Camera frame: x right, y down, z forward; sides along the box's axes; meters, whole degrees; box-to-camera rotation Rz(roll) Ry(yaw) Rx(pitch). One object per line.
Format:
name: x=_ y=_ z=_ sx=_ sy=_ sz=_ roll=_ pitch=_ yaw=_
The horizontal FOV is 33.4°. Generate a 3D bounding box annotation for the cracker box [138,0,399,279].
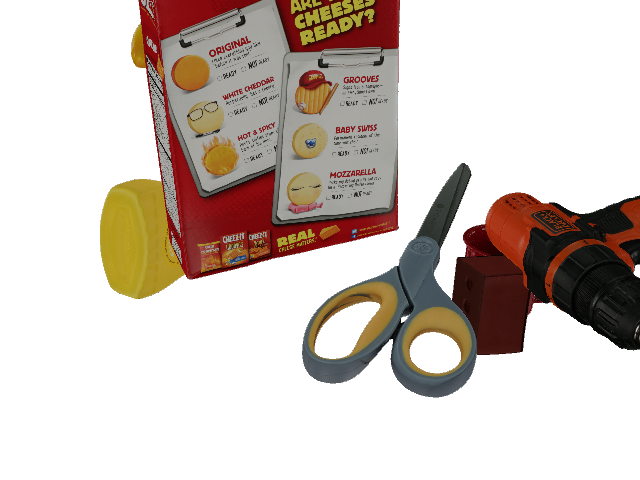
cracker box: x=-0.032 y=-0.094 z=0.731 sx=0.164 sy=0.214 sz=0.072 roll=-13 pitch=32 yaw=-17

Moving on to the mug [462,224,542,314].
mug: x=0.210 y=0.039 z=1.176 sx=0.117 sy=0.081 sz=0.093 roll=7 pitch=25 yaw=4

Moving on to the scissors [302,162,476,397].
scissors: x=0.068 y=0.019 z=0.584 sx=0.096 sy=0.016 sz=0.201 roll=24 pitch=45 yaw=28

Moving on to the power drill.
power drill: x=0.231 y=0.005 z=0.731 sx=0.187 sy=0.057 sz=0.185 roll=-10 pitch=29 yaw=-17

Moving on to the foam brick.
foam brick: x=0.152 y=0.057 z=0.958 sx=0.051 sy=0.078 sz=0.053 roll=-4 pitch=20 yaw=-22

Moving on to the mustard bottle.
mustard bottle: x=-0.107 y=-0.018 z=0.944 sx=0.058 sy=0.096 sz=0.191 roll=14 pitch=21 yaw=34

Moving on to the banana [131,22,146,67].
banana: x=-0.117 y=-0.206 z=1.014 sx=0.070 sy=0.037 sz=0.197 roll=45 pitch=39 yaw=19
